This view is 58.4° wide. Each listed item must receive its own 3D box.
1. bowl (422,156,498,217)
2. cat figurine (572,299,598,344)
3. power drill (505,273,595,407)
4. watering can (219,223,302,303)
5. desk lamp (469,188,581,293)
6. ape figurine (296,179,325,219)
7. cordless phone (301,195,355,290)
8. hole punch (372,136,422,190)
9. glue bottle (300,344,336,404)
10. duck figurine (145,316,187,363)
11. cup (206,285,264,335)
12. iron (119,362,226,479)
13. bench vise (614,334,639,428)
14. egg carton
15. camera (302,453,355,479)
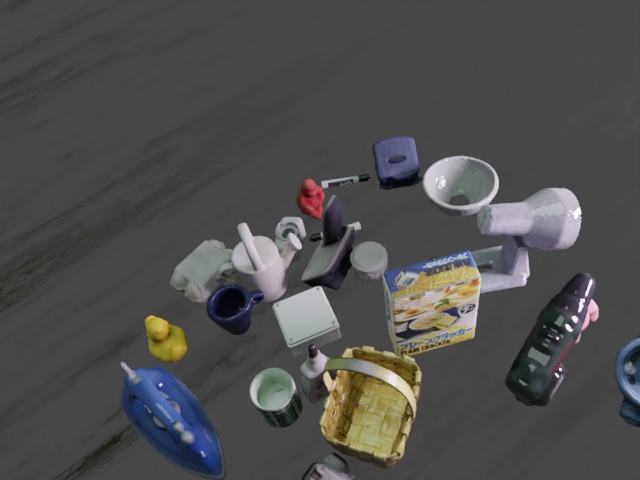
[{"bbox_3d":[0.318,-0.110,1.306,0.167,0.075,0.167,-5,51,7],"label":"bowl"},{"bbox_3d":[0.471,0.132,1.058,0.067,0.118,0.128,31,63,30],"label":"cat figurine"},{"bbox_3d":[0.385,0.188,0.971,0.075,0.209,0.230,28,61,28],"label":"power drill"},{"bbox_3d":[-0.127,0.036,1.194,0.173,0.194,0.100,-36,54,-18],"label":"watering can"},{"bbox_3d":[0.381,-0.001,1.118,0.203,0.214,0.118,-12,51,1],"label":"desk lamp"},{"bbox_3d":[-0.023,-0.106,1.354,0.076,0.092,0.078,33,64,31],"label":"ape figurine"},{"bbox_3d":[0.011,0.004,1.200,0.094,0.185,0.148,13,55,20],"label":"cordless phone"},{"bbox_3d":[0.186,-0.187,1.380,0.108,0.091,0.101,-10,51,3],"label":"hole punch"},{"bbox_3d":[-0.004,0.233,1.029,0.078,0.173,0.037,-34,54,-16],"label":"glue bottle"},{"bbox_3d":[-0.322,0.196,1.173,0.078,0.086,0.104,-38,55,-19],"label":"duck figurine"},{"bbox_3d":[-0.164,0.147,1.177,0.118,0.095,0.091,-21,51,-7],"label":"cup"},{"bbox_3d":[-0.269,0.319,1.029,0.257,0.142,0.119,33,64,31],"label":"iron"},{"bbox_3d":[0.552,0.179,0.940,0.121,0.220,0.207,6,53,15],"label":"bench vise"},{"bbox_3d":[-0.251,0.070,1.271,0.107,0.069,0.150,28,62,28],"label":"egg carton"},{"bbox_3d":[0.026,0.433,0.912,0.136,0.101,0.143,28,61,28],"label":"camera"}]
